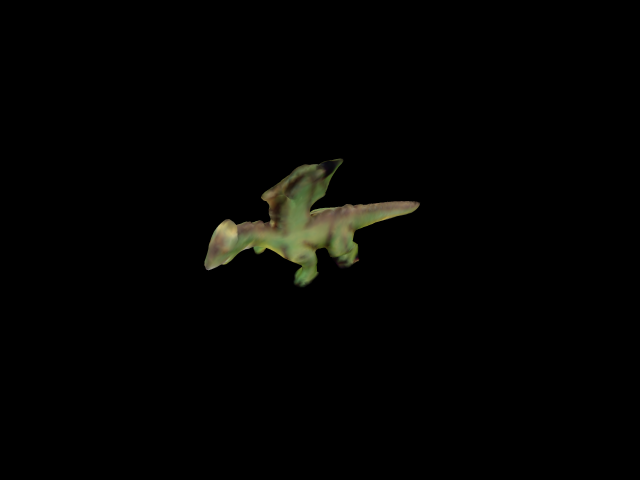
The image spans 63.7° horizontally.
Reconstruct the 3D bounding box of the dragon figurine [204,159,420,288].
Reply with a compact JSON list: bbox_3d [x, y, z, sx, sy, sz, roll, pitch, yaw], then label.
[{"bbox_3d":[0.003,-0.043,0.850,0.412,0.124,0.237,-26,-25,-14],"label":"dragon figurine"}]
